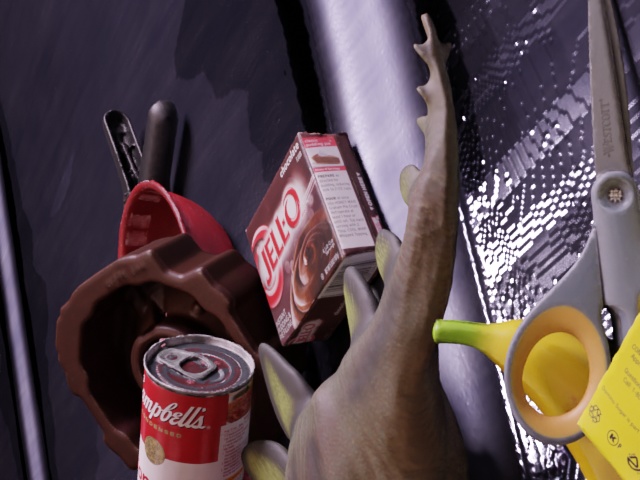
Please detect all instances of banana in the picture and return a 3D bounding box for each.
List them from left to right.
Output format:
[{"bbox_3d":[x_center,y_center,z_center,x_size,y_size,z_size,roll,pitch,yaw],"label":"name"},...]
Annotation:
[{"bbox_3d":[0.118,0.109,0.439,0.198,0.069,0.037,65,-174,21],"label":"banana"}]

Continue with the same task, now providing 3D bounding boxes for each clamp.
[{"bbox_3d":[-0.154,-0.039,0.928,0.120,0.039,0.171,22,113,60],"label":"clamp"}]

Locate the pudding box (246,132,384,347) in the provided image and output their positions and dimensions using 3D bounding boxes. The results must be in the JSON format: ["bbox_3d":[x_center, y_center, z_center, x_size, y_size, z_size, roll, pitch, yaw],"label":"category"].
[{"bbox_3d":[-0.004,0.001,0.664,0.114,0.039,0.090,-55,47,49],"label":"pudding box"}]

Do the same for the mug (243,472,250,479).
[{"bbox_3d":[-0.078,0.207,0.785,0.117,0.081,0.093,34,123,55],"label":"mug"}]

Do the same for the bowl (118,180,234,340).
[{"bbox_3d":[-0.106,0.033,0.834,0.162,0.055,0.162,15,108,59],"label":"bowl"}]

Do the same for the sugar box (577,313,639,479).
[{"bbox_3d":[0.155,0.002,0.324,0.048,0.093,0.176,53,137,43],"label":"sugar box"}]

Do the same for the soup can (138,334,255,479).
[{"bbox_3d":[-0.079,0.120,0.669,0.069,0.068,0.102,42,131,51],"label":"soup can"}]

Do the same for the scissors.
[{"bbox_3d":[0.105,-0.004,0.439,0.016,0.096,0.202,35,-143,-70],"label":"scissors"}]
